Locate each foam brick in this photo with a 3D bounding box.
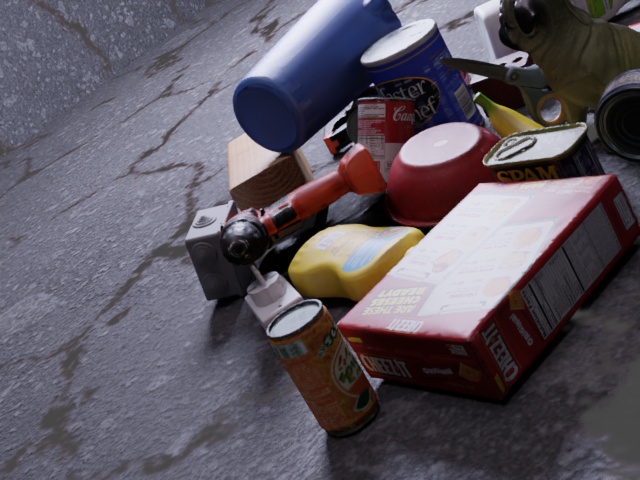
[{"bbox_3d":[0.234,-0.194,1.316,0.078,0.051,0.053,-17,25,31],"label":"foam brick"}]

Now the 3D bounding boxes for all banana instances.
[{"bbox_3d":[0.228,-0.095,1.086,0.037,0.069,0.198,-62,36,10],"label":"banana"}]

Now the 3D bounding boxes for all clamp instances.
[{"bbox_3d":[-0.008,0.001,1.220,0.209,0.036,0.165,-40,25,-25],"label":"clamp"},{"bbox_3d":[0.065,-0.184,1.537,0.120,0.039,0.171,-19,27,40],"label":"clamp"}]

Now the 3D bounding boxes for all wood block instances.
[{"bbox_3d":[-0.063,-0.083,1.411,0.090,0.091,0.206,-29,22,6],"label":"wood block"}]

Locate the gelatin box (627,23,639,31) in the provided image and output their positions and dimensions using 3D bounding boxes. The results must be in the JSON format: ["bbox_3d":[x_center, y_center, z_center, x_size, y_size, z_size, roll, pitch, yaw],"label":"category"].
[{"bbox_3d":[0.350,-0.217,1.243,0.073,0.030,0.089,-14,28,34],"label":"gelatin box"}]

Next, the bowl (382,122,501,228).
[{"bbox_3d":[0.137,-0.081,1.150,0.162,0.055,0.162,-17,29,9],"label":"bowl"}]

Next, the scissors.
[{"bbox_3d":[0.208,-0.159,1.144,0.201,0.096,0.016,-11,30,-25],"label":"scissors"}]

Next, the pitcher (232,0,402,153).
[{"bbox_3d":[-0.008,-0.211,1.363,0.145,0.149,0.242,12,43,31],"label":"pitcher"}]

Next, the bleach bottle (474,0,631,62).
[{"bbox_3d":[0.334,-0.306,1.393,0.251,0.102,0.068,-22,28,3],"label":"bleach bottle"}]

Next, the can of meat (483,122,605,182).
[{"bbox_3d":[0.214,-0.055,0.988,0.102,0.084,0.057,-4,34,49],"label":"can of meat"}]

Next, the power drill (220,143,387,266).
[{"bbox_3d":[-0.022,-0.036,1.150,0.187,0.057,0.184,-27,8,4],"label":"power drill"}]

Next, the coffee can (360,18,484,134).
[{"bbox_3d":[0.127,-0.186,1.317,0.103,0.140,0.103,-26,22,11],"label":"coffee can"}]

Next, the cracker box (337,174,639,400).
[{"bbox_3d":[0.144,0.034,0.903,0.213,0.072,0.164,-44,24,-27],"label":"cracker box"}]

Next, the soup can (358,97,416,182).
[{"bbox_3d":[0.077,-0.114,1.252,0.068,0.102,0.068,1,4,0],"label":"soup can"}]

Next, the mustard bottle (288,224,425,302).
[{"bbox_3d":[0.056,0.023,1.060,0.096,0.058,0.192,-36,21,-28],"label":"mustard bottle"}]

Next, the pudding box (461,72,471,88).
[{"bbox_3d":[0.141,-0.196,1.462,0.114,0.039,0.089,-7,31,43],"label":"pudding box"}]

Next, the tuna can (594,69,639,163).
[{"bbox_3d":[0.303,-0.115,1.003,0.086,0.086,0.033,-13,28,38],"label":"tuna can"}]
